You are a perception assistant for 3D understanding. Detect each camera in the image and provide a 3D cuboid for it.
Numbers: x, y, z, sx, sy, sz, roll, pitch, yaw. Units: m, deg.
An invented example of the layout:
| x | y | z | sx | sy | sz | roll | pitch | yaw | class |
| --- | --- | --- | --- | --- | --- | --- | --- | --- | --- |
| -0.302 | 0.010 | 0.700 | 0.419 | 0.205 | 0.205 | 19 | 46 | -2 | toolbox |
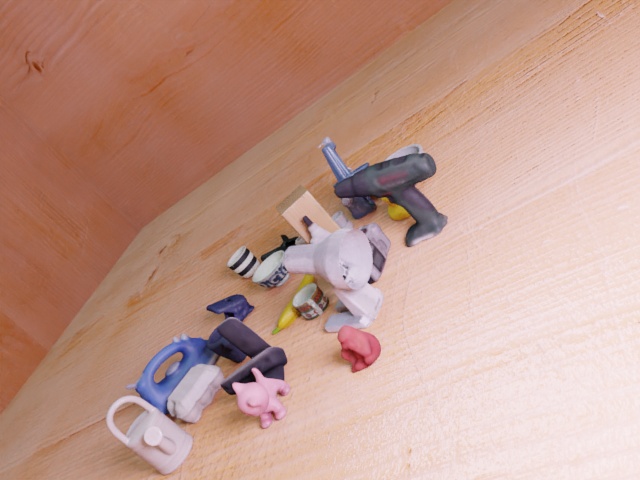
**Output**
| x | y | z | sx | sy | sz | roll | pitch | yaw | class |
| --- | --- | --- | --- | --- | --- | --- | --- | --- | --- |
| 0.077 | 0.036 | 1.339 | 0.136 | 0.101 | 0.143 | -25 | 27 | 37 | camera |

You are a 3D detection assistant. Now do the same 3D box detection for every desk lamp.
| x | y | z | sx | sy | sz | roll | pitch | yaw | class |
| --- | --- | --- | --- | --- | --- | --- | --- | --- | --- |
| 0.036 | 0.081 | 1.165 | 0.202 | 0.214 | 0.118 | -19 | 31 | 45 | desk lamp |

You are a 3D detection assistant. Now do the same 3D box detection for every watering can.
| x | y | z | sx | sy | sz | roll | pitch | yaw | class |
| --- | --- | --- | --- | --- | --- | --- | --- | --- | --- |
| -0.377 | 0.418 | 1.256 | 0.172 | 0.194 | 0.101 | -24 | 28 | 38 | watering can |

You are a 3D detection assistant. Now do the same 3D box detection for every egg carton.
| x | y | z | sx | sy | sz | roll | pitch | yaw | class |
| --- | --- | --- | --- | --- | --- | --- | --- | --- | --- |
| -0.301 | 0.370 | 1.391 | 0.107 | 0.069 | 0.150 | -11 | 37 | 53 | egg carton |

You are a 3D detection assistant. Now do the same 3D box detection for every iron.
| x | y | z | sx | sy | sz | roll | pitch | yaw | class |
| --- | --- | --- | --- | --- | --- | --- | --- | --- | --- |
| -0.378 | 0.333 | 1.496 | 0.118 | 0.142 | 0.259 | -9 | 38 | 54 | iron |

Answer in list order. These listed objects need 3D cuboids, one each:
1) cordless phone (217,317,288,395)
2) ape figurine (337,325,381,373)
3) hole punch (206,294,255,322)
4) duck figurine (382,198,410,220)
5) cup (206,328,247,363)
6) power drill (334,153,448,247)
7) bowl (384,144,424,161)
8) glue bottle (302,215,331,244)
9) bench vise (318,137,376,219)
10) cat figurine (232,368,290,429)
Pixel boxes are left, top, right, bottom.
| x | y | z | sx | sy | sz | roll | pitch | yaw | class |
| --- | --- | --- | --- | --- | --- | --- | --- | --- | --- |
| -0.174 | 0.253 | 1.236 | 0.147 | 0.185 | 0.094 | -39 | 22 | 8 | cordless phone |
| 0.066 | 0.195 | 1.063 | 0.076 | 0.092 | 0.077 | -47 | 22 | -13 | ape figurine |
| -0.257 | 0.191 | 1.629 | 0.101 | 0.091 | 0.108 | -50 | 23 | -20 | hole punch |
| 0.192 | -0.102 | 1.427 | 0.078 | 0.086 | 0.104 | -50 | 23 | -21 | duck figurine |
| -0.214 | 0.262 | 1.414 | 0.092 | 0.095 | 0.117 | -45 | 22 | -9 | cup |
| 0.173 | -0.089 | 1.263 | 0.229 | 0.209 | 0.075 | -28 | 25 | 32 | power drill |
| 0.222 | -0.177 | 1.537 | 0.167 | 0.075 | 0.167 | -35 | 22 | 17 | bowl |
| 0.013 | 0.005 | 1.409 | 0.078 | 0.173 | 0.037 | -47 | 22 | -12 | glue bottle |
| 0.080 | -0.181 | 1.587 | 0.121 | 0.220 | 0.207 | -37 | 22 | 11 | bench vise |
| -0.123 | 0.307 | 1.137 | 0.067 | 0.118 | 0.127 | -35 | 22 | 18 | cat figurine |
